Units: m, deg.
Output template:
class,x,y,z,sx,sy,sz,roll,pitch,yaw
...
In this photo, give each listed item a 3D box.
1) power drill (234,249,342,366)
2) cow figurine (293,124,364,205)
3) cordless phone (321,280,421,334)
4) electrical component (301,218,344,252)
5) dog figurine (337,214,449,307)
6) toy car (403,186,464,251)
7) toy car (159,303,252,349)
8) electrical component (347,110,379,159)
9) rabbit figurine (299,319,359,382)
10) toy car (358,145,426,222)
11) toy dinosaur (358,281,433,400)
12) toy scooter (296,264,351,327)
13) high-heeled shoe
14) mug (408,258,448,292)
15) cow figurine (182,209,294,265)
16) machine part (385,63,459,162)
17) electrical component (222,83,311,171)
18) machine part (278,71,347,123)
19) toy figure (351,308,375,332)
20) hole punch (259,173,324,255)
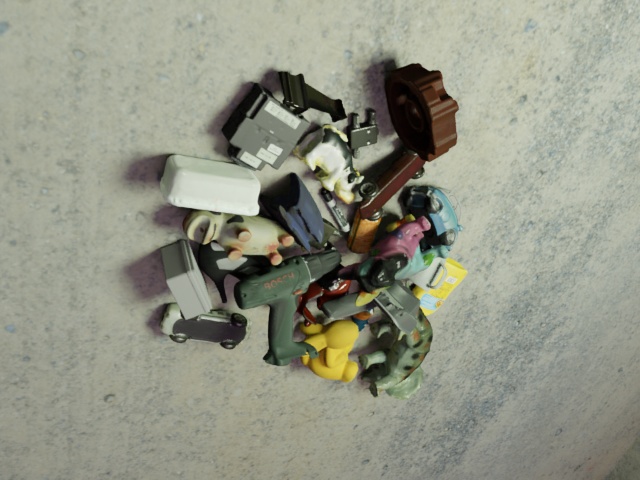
class,x,y,z,sx,sy,sz,roll,pitch,yaw
power drill,-0.049,0.135,1.066,0.232,0.086,0.207,-11,109,-25
cow figurine,0.032,-0.145,1.033,0.098,0.068,0.167,-46,131,2
cordless phone,0.106,0.148,1.136,0.184,0.147,0.088,-14,134,-32
electrical component,-0.003,-0.005,1.127,0.078,0.045,0.102,-46,130,12
dog figurine,0.138,0.043,1.114,0.219,0.191,0.108,-32,100,-9
toy car,0.257,-0.062,1.186,0.103,0.109,0.161,-41,122,-25
toy car,-0.238,0.182,1.141,0.201,0.056,0.073,16,108,-35
electrical component,0.084,-0.204,1.042,0.063,0.021,0.093,-15,127,-16
rabbit figurine,0.026,0.240,1.269,0.162,0.122,0.173,17,137,-10
toy car,0.143,-0.121,1.083,0.202,0.053,0.089,-44,149,-15
toy dinosaur,0.214,0.264,1.342,0.192,0.131,0.404,-4,130,-36
toy scooter,-0.006,0.132,1.204,0.184,0.075,0.135,-24,131,-5
high-heeled shoe,-0.131,0.037,1.100,0.249,0.086,0.145,-16,98,-38
mug,0.257,0.061,1.265,0.080,0.110,0.107,31,93,-33
cow figurine,-0.160,-0.022,0.995,0.195,0.127,0.085,7,120,-39
machine part,0.184,-0.232,0.977,0.056,0.180,0.179,-26,130,-11
electrical component,-0.102,-0.187,0.941,0.114,0.058,0.134,30,107,-36
machine part,-0.013,-0.243,0.932,0.139,0.084,0.039,14,141,-41
toy figure,0.114,0.155,1.289,0.064,0.058,0.154,10,123,-24
hole punch,-0.040,-0.053,1.034,0.092,0.116,0.142,-37,131,-8
